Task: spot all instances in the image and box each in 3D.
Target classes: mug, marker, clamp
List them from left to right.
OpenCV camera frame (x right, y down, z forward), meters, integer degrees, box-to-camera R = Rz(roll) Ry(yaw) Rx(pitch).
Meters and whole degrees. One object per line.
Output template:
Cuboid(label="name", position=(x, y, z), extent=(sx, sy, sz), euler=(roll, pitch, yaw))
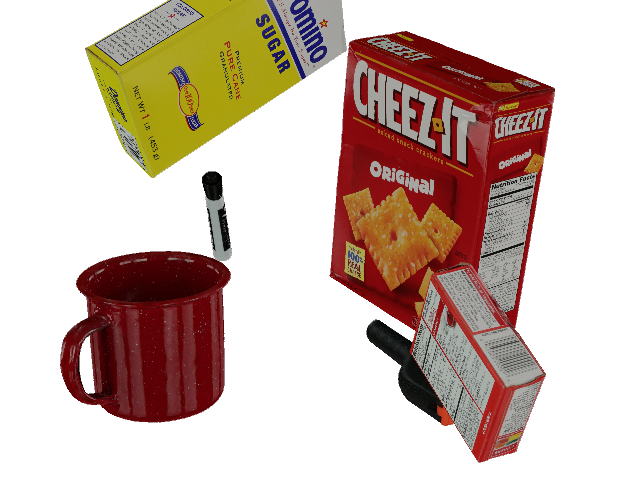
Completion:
Cuboid(label="mug", position=(-0.108, 0.063, 0.653), extent=(0.093, 0.081, 0.117), euler=(13, 23, 35))
Cuboid(label="marker", position=(-0.099, -0.023, 1.024), extent=(0.020, 0.020, 0.121), euler=(0, -38, 1))
Cuboid(label="clamp", position=(0.123, 0.124, 1.071), extent=(0.120, 0.039, 0.171), euler=(-9, 29, -9))

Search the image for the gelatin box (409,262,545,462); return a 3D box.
Cuboid(label="gelatin box", position=(0.088, 0.069, 0.611), extent=(0.030, 0.073, 0.089), euler=(-13, 49, -19))

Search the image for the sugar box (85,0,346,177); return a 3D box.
Cuboid(label="sugar box", position=(-0.062, -0.127, 0.712), extent=(0.176, 0.093, 0.048), euler=(-35, 53, -19))

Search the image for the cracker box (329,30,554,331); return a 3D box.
Cuboid(label="cracker box", position=(0.086, -0.038, 0.842), extent=(0.071, 0.214, 0.164), euler=(-17, 34, -35))
